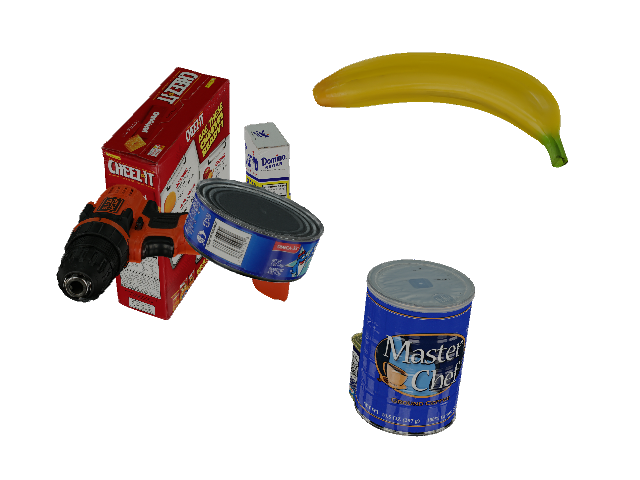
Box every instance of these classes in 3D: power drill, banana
[{"bbox_3d":[-0.117,0.007,0.902,0.187,0.057,0.184,7,25,-1],"label":"power drill"},{"bbox_3d":[0.095,-0.110,0.796,0.198,0.069,0.037,15,-36,17],"label":"banana"}]

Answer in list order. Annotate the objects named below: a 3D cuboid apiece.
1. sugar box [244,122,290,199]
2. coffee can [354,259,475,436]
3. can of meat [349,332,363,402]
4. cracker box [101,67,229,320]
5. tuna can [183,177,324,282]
[{"bbox_3d":[-0.066,-0.049,1.328,0.048,0.176,0.093,-9,25,-12],"label":"sugar box"},{"bbox_3d":[0.090,0.103,1.036,0.103,0.140,0.103,4,23,-2],"label":"coffee can"},{"bbox_3d":[0.089,0.168,1.404,0.102,0.084,0.057,-4,25,-19],"label":"can of meat"},{"bbox_3d":[-0.159,-0.050,1.133,0.072,0.214,0.164,16,43,14],"label":"cracker box"},{"bbox_3d":[-0.043,-0.007,0.682,0.086,0.034,0.086,19,18,-7],"label":"tuna can"}]
